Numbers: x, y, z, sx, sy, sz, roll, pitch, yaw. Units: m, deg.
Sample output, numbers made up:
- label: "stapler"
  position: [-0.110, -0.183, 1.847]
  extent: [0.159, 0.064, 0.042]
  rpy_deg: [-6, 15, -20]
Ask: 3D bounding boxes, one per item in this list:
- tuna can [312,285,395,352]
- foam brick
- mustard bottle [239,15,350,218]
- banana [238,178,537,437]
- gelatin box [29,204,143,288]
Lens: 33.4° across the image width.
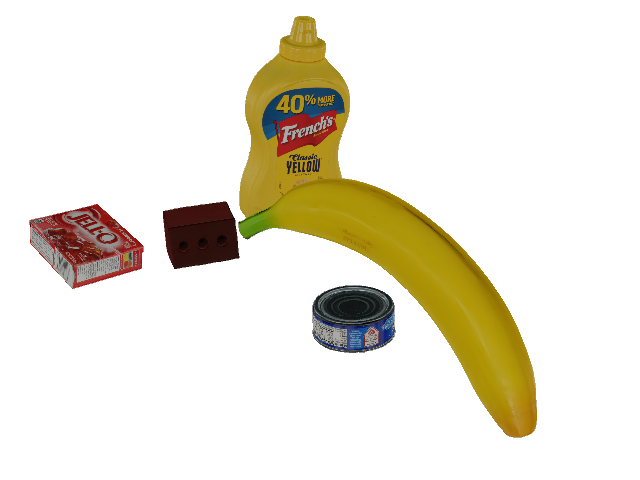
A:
- label: "tuna can"
  position: [0.034, 0.079, 1.095]
  extent: [0.086, 0.034, 0.086]
  rpy_deg: [-2, 25, 1]
- label: "foam brick"
  position: [-0.137, -0.007, 1.218]
  extent: [0.078, 0.053, 0.051]
  rpy_deg: [-10, 28, -11]
- label: "mustard bottle"
  position: [-0.021, -0.109, 0.971]
  extent: [0.096, 0.192, 0.058]
  rpy_deg: [-6, 29, -20]
- label: "banana"
  position: [0.049, 0.022, 0.580]
  extent: [0.198, 0.070, 0.037]
  rpy_deg: [37, 24, 14]
- label: "gelatin box"
  position: [-0.219, 0.003, 0.995]
  extent: [0.073, 0.030, 0.089]
  rpy_deg: [-17, 40, -36]
